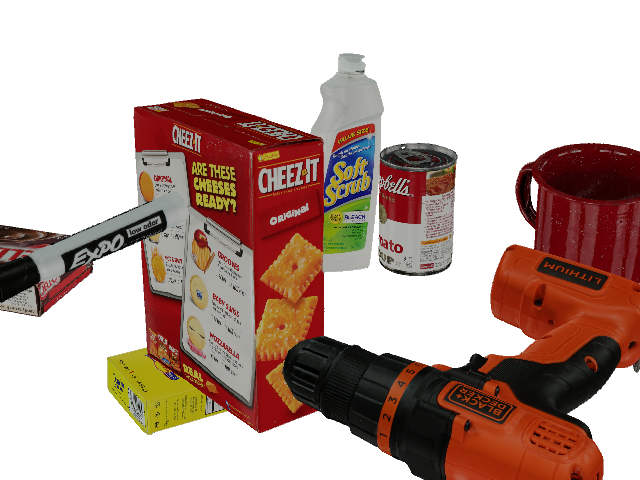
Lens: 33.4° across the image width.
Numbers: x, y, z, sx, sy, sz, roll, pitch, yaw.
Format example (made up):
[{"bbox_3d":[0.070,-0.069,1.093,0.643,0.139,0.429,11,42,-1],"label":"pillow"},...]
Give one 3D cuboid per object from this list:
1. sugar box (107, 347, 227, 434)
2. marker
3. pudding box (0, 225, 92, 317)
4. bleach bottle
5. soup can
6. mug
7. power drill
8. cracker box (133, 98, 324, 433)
[{"bbox_3d":[-0.114,0.132,1.067,0.175,0.048,0.093,-15,32,-31],"label":"sugar box"},{"bbox_3d":[-0.125,0.003,0.574,0.120,0.020,0.020,-26,14,-32],"label":"marker"},{"bbox_3d":[-0.264,0.023,0.906,0.114,0.039,0.090,6,24,17],"label":"pudding box"},{"bbox_3d":[0.019,-0.091,1.246,0.102,0.251,0.068,-3,20,-21],"label":"bleach bottle"},{"bbox_3d":[0.085,-0.028,0.945,0.068,0.102,0.068,0,23,0],"label":"soup can"},{"bbox_3d":[0.188,-0.018,0.773,0.093,0.081,0.117,-27,38,-34],"label":"mug"},{"bbox_3d":[0.096,0.069,0.616,0.185,0.057,0.187,21,37,28],"label":"power drill"},{"bbox_3d":[-0.069,0.013,0.808,0.071,0.214,0.164,-15,25,-35],"label":"cracker box"}]
